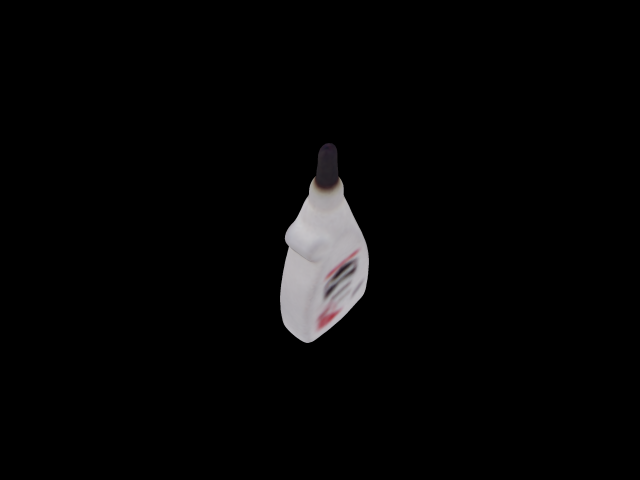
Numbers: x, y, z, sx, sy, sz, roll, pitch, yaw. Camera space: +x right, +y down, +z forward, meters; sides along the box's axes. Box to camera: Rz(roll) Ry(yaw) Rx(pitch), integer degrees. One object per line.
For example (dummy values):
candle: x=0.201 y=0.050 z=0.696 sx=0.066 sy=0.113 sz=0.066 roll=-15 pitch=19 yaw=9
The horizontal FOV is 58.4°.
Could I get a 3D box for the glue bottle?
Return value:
glue bottle: x=0.004 y=0.001 z=0.400 sx=0.037 sy=0.173 sz=0.078 roll=33 pitch=58 yaw=24
